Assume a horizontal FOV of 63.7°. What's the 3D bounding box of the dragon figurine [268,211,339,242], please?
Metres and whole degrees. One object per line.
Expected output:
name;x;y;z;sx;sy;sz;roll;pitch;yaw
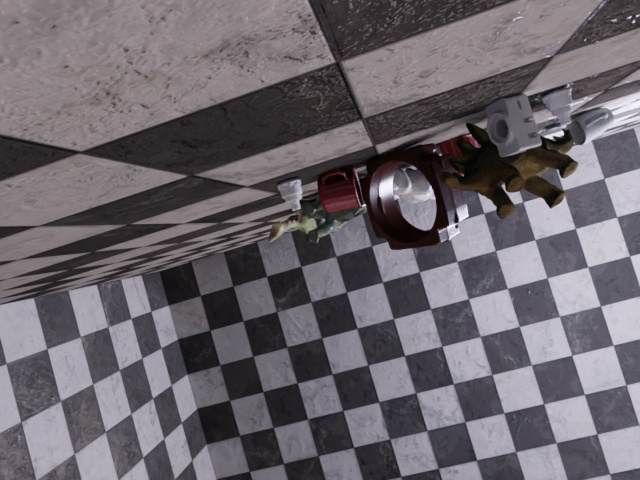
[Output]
dragon figurine;0.005;-0.090;1.791;0.411;0.123;0.240;-25;171;-6

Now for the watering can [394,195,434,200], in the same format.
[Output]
watering can;0.418;-0.200;1.844;0.222;0.104;0.350;-19;179;41

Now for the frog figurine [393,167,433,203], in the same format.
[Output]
frog figurine;0.246;-0.149;1.432;0.137;0.121;0.162;6;-155;36
